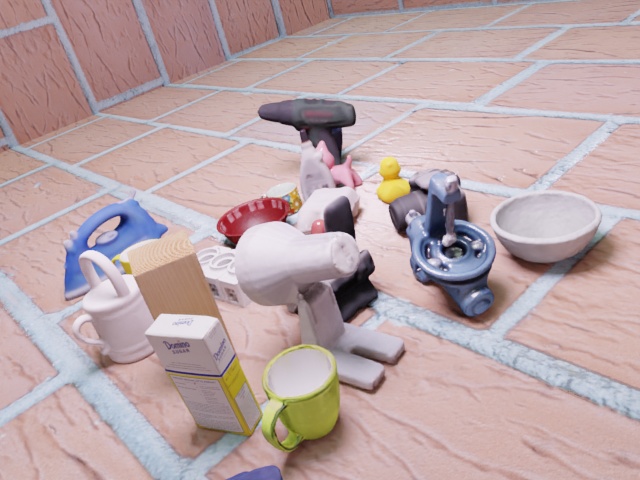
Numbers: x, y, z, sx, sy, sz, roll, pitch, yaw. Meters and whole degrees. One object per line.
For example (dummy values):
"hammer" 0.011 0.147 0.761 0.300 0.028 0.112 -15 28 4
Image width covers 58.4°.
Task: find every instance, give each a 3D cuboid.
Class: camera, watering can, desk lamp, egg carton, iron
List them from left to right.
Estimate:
"iron" -0.463 0.001 1.233 0.118 0.142 0.259 10 38 38
"watering can" -0.334 0.095 0.951 0.100 0.194 0.173 -4 31 21
"desk lamp" -0.003 0.077 0.803 0.202 0.214 0.118 8 37 36
"egg carton" 0.018 -0.055 1.174 0.107 0.069 0.150 -1 32 24
"camera" 0.196 -0.079 1.098 0.137 0.101 0.143 -19 29 -7

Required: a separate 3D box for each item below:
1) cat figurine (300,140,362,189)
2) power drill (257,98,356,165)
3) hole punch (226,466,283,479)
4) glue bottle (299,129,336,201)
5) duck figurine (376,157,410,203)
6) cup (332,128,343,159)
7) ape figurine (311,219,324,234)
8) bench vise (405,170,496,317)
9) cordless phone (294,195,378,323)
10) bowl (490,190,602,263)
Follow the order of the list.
"cat figurine" 0.023 -0.171 1.326 0.127 0.118 0.067 3 34 30
"power drill" -0.018 -0.244 1.379 0.229 0.209 0.075 -9 30 12
"hole punch" -0.087 0.286 0.603 0.109 0.091 0.101 -19 29 -7
"glue bottle" -0.017 -0.166 1.277 0.078 0.173 0.037 -10 29 10
"duck figurine" 0.154 -0.135 1.232 0.077 0.086 0.104 -13 29 4
"cup" 0.019 -0.245 1.482 0.091 0.095 0.117 -15 29 1
"ape figurine" 0.010 0.004 1.052 0.076 0.092 0.077 -21 29 -9
"bench vise" 0.172 -0.011 0.867 0.122 0.220 0.206 -30 32 -25
"cordless phone" 0.013 0.032 0.904 0.093 0.185 0.148 13 40 41
"bowl" 0.363 -0.011 0.927 0.167 0.075 0.167 -12 29 7
